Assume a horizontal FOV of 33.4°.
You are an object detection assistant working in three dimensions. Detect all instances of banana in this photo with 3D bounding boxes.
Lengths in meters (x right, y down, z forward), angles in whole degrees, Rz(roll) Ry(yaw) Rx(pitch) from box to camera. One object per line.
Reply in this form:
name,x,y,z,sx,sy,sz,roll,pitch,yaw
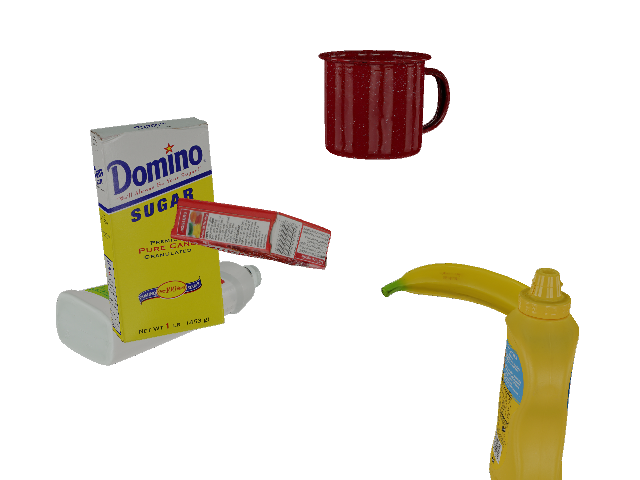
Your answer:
banana,0.165,0.059,1.093,0.198,0.069,0.037,12,-39,25

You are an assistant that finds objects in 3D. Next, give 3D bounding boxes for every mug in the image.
mug,0.055,-0.115,0.891,0.117,0.081,0.093,-7,16,-25

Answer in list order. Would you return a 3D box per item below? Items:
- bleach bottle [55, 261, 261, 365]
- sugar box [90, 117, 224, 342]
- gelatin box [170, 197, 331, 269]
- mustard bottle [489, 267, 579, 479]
bleach bottle,-0.170,0.068,1.218,0.103,0.068,0.250,21,26,36
sugar box,-0.135,-0.010,0.895,0.093,0.176,0.048,-11,19,-22
gelatin box,-0.043,-0.003,0.699,0.073,0.030,0.089,10,-4,24
mustard bottle,0.175,0.115,0.868,0.058,0.192,0.096,2,19,2
